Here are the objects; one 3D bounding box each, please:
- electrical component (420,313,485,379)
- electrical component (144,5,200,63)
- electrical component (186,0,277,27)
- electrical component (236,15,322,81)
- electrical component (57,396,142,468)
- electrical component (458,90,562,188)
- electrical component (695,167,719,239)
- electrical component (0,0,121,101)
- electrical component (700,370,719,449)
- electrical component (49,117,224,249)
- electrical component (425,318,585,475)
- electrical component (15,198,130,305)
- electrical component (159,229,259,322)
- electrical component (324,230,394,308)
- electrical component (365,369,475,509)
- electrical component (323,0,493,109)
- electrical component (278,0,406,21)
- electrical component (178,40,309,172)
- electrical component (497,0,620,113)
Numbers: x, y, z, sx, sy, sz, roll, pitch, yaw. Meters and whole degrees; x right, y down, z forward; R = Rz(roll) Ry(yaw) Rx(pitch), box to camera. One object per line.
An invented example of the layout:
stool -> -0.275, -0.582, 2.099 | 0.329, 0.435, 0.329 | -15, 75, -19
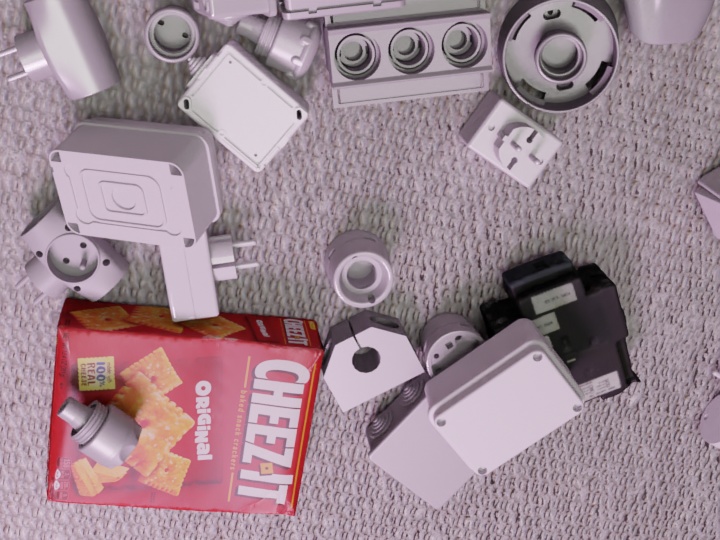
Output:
electrical component -> 0.080, 0.068, 0.932 | 0.055, 0.047, 0.055 | -3, 111, -7
electrical component -> -0.140, -0.179, 0.807 | 0.040, 0.046, 0.040 | -3, 111, -7
electrical component -> -0.098, -0.227, 0.768 | 0.048, 0.100, 0.099 | -11, 112, -18
electrical component -> -0.063, -0.176, 0.821 | 0.062, 0.048, 0.048 | 23, 106, -9
electrical component -> -0.204, 0.122, 0.833 | 0.062, 0.043, 0.043 | 39, 101, -20
electrical component -> 0.124, -0.100, 0.859 | 0.066, 0.076, 0.047 | 32, 103, -18
electrical component -> 0.331, -0.050, 0.897 | 0.061, 0.096, 0.061 | -31, 112, 5
electrical component -> -0.230, -0.164, 0.801 | 0.079, 0.043, 0.077 | -20, 112, 0
electrical component -> 0.356, 0.101, 0.981 | 0.074, 0.052, 0.138 | 28, 104, -17
electrical component -> -0.166, -0.068, 0.812 | 0.113, 0.057, 0.078 | 8, 128, 16
electrical component -> 0.118, 0.105, 0.886 | 0.113, 0.057, 0.078 | -36, 110, 11
electrical component -> -0.240, -0.004, 0.859 | 0.079, 0.044, 0.077 | -41, 110, 8
electrical component -> -0.120, -0.009, 0.873 | 0.076, 0.047, 0.083 | -8, 111, -5
electrical component -> 0.000, 0.000, 0.894 | 0.055, 0.047, 0.055 | -3, 111, -7
electrical component -> 0.064, 0.149, 0.959 | 0.100, 0.048, 0.099 | 39, 101, -19
electrical component -> 0.034, -0.173, 0.825 | 0.121, 0.063, 0.078 | -7, 112, -6
electrical component -> -0.018, -0.224, 0.781 | 0.100, 0.099, 0.048 | -8, 124, -5
electrical component -> -0.093, -0.132, 0.827 | 0.096, 0.061, 0.061 | 40, 101, -12
electrical component -> 0.159, -0.175, 0.856 | 0.099, 0.064, 0.099 | 2, 114, 5
